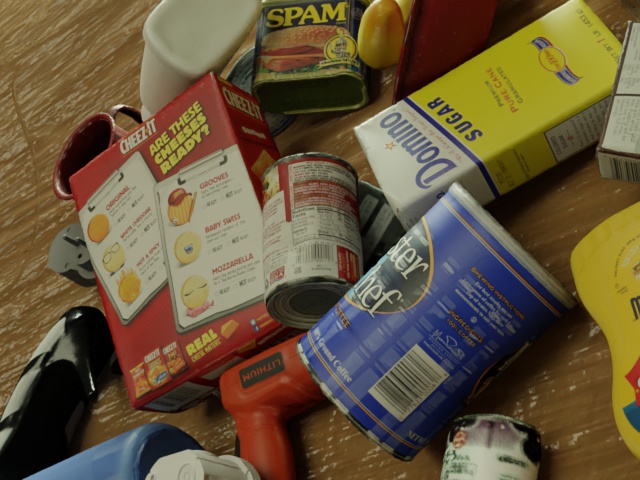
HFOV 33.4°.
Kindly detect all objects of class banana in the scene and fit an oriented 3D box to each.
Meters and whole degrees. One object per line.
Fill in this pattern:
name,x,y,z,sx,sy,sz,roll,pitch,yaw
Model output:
banana,0.051,-0.163,0.810,0.197,0.037,0.070,-64,-17,-67

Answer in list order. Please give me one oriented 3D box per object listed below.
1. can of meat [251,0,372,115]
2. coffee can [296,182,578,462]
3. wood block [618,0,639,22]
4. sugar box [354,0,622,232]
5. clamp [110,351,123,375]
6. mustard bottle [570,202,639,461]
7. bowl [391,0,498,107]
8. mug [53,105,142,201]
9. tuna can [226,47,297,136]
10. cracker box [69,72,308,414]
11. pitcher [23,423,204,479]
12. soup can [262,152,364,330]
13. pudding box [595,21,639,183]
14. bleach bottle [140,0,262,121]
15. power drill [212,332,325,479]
can of meat,-0.006,-0.154,0.887,0.102,0.057,0.084,-3,63,13
coffee can,0.070,0.050,0.649,0.140,0.102,0.103,-45,40,8
wood block,0.205,-0.219,0.697,0.090,0.090,0.206,-41,42,21
sugar box,0.116,-0.080,0.703,0.176,0.048,0.093,-29,45,6
clamp,-0.117,0.055,0.904,0.120,0.039,0.171,24,95,44
mustard bottle,0.195,0.067,0.550,0.096,0.058,0.191,-29,48,28
bowl,0.096,-0.163,0.766,0.055,0.162,0.162,14,72,5
mug,-0.196,-0.075,1.041,0.093,0.081,0.117,-10,59,43
tuna can,-0.051,-0.135,0.962,0.086,0.033,0.086,-26,49,34
cracker box,-0.094,0.005,0.832,0.164,0.072,0.214,-32,63,22
pitcher,-0.193,0.234,0.797,0.243,0.144,0.149,-31,43,26
soup can,-0.005,0.001,0.723,0.069,0.068,0.102,-27,50,33
pudding box,0.221,-0.074,0.601,0.114,0.039,0.090,11,72,23
bleach bottle,-0.123,-0.145,0.951,0.102,0.068,0.251,-51,4,-22
power drill,-0.010,0.159,0.710,0.185,0.057,0.187,-27,48,33
